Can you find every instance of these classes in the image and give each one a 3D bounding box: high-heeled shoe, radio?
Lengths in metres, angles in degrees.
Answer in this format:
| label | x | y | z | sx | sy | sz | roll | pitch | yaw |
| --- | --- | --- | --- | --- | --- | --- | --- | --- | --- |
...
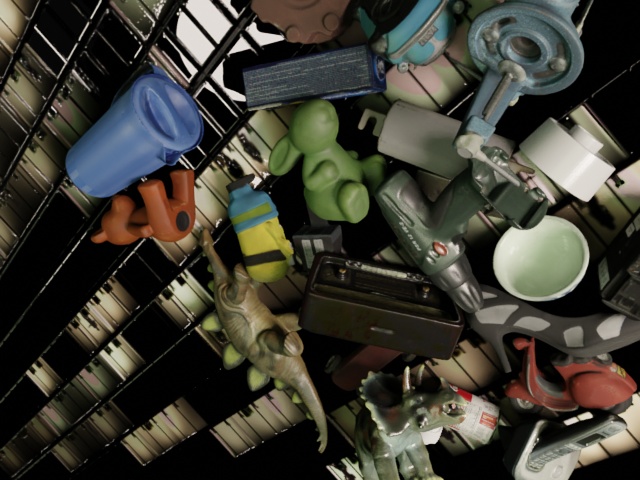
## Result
| label | x | y | z | sx | sy | sz | roll | pitch | yaw |
| --- | --- | --- | --- | --- | --- | --- | --- | --- | --- |
| high-heeled shoe | 0.328 | 0.093 | 0.750 | 0.249 | 0.086 | 0.145 | -24 | 62 | 27 |
| radio | 0.090 | 0.094 | 0.806 | 0.230 | 0.131 | 0.073 | 13 | 119 | -1 |

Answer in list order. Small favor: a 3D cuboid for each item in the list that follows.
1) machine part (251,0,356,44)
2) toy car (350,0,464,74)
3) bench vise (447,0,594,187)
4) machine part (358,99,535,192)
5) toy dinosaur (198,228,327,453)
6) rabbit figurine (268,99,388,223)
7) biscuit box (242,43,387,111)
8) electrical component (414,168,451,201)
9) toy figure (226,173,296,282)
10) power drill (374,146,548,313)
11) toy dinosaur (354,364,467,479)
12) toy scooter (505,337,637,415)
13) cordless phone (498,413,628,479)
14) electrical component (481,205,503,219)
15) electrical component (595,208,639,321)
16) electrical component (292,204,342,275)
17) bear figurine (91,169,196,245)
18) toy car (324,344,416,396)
| label | x | y | z | sx | sy | sz | roll | pitch | yaw |
| --- | --- | --- | --- | --- | --- | --- | --- | --- | --- |
| machine part | -0.019 | -0.355 | 0.718 | 0.180 | 0.056 | 0.179 | 10 | 116 | 21 |
| toy car | 0.112 | -0.267 | 0.665 | 0.103 | 0.162 | 0.109 | 30 | 113 | -37 |
| bench vise | 0.203 | -0.178 | 0.587 | 0.129 | 0.240 | 0.223 | 32 | 164 | -1 |
| machine part | 0.169 | -0.127 | 0.727 | 0.243 | 0.079 | 0.079 | 24 | 121 | 14 |
| toy dinosaur | -0.097 | 0.182 | 0.983 | 0.198 | 0.105 | 0.471 | -38 | 85 | 40 |
| rabbit figurine | 0.006 | -0.127 | 0.781 | 0.159 | 0.121 | 0.170 | 11 | 134 | 43 |
| biscuit box | -0.009 | -0.228 | 0.765 | 0.203 | 0.059 | 0.062 | -2 | 101 | 26 |
| electrical component | 0.159 | -0.062 | 0.780 | 0.102 | 0.045 | 0.078 | 26 | 123 | 11 |
| toy figure | -0.104 | -0.017 | 0.893 | 0.089 | 0.082 | 0.180 | -26 | 96 | 7 |
| power drill | 0.189 | -0.016 | 0.695 | 0.232 | 0.086 | 0.207 | 49 | 153 | -1 |
| toy dinosaur | 0.114 | 0.336 | 0.927 | 0.404 | 0.131 | 0.192 | 112 | 148 | -61 |
| toy scooter | 0.356 | 0.195 | 0.795 | 0.184 | 0.075 | 0.135 | -15 | 108 | 34 |
| cordless phone | 0.378 | 0.302 | 0.802 | 0.146 | 0.089 | 0.184 | 29 | 129 | -32 |
| electrical component | 0.253 | -0.042 | 0.738 | 0.094 | 0.063 | 0.021 | 12 | 87 | 7 |
| electrical component | 0.406 | 0.017 | 0.664 | 0.058 | 0.115 | 0.134 | 29 | 124 | 7 |
| electrical component | -0.002 | -0.003 | 0.881 | 0.075 | 0.048 | 0.119 | 2 | 116 | 23 |
| bear figurine | -0.321 | -0.054 | 0.964 | 0.196 | 0.120 | 0.131 | 4 | 112 | 28 |
| toy car | 0.089 | 0.200 | 0.931 | 0.089 | 0.053 | 0.202 | 37 | 126 | -3 |
